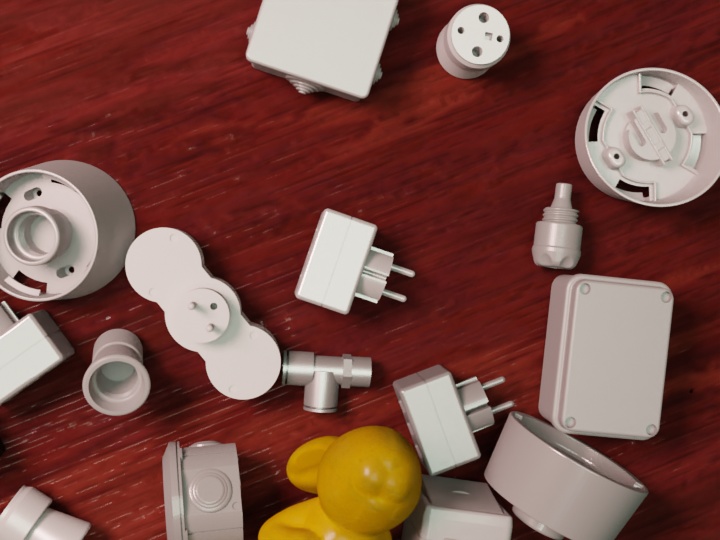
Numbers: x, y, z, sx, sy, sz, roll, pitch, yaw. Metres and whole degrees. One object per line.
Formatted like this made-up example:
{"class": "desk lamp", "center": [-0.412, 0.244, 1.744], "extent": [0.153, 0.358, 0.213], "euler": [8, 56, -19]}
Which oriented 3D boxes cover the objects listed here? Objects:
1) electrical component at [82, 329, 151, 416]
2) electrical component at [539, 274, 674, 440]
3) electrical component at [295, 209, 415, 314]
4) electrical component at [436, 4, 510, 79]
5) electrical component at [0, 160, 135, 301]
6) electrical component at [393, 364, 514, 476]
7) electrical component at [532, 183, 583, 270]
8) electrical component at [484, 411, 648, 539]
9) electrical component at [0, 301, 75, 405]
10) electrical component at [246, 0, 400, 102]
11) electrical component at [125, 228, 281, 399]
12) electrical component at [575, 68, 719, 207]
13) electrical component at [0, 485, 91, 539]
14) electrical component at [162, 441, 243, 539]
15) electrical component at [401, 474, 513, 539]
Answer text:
{"class": "electrical component", "center": [-0.167, 0.067, 0.742], "extent": [0.044, 0.065, 0.044], "euler": [-4, 109, -11]}
{"class": "electrical component", "center": [0.177, 0.061, 0.775], "extent": [0.078, 0.057, 0.113], "euler": [6, 91, -5]}
{"class": "electrical component", "center": [0.000, 0.000, 0.763], "extent": [0.077, 0.047, 0.065], "euler": [19, 89, -4]}
{"class": "electrical component", "center": [0.080, -0.161, 0.761], "extent": [0.045, 0.055, 0.045], "euler": [0, 92, -5]}
{"class": "electrical component", "center": [-0.214, -0.027, 0.749], "extent": [0.099, 0.064, 0.099], "euler": [1, 97, 8]}
{"class": "electrical component", "center": [0.072, 0.100, 0.772], "extent": [0.077, 0.047, 0.065], "euler": [-20, 93, -4]}
{"class": "electrical component", "center": [0.145, -0.032, 0.781], "extent": [0.035, 0.035, 0.061], "euler": [7, 88, -5]}
{"class": "electrical component", "center": [0.138, 0.152, 0.752], "extent": [0.108, 0.108, 0.060], "euler": [28, 95, -5]}
{"class": "electrical component", "center": [-0.250, 0.047, 0.744], "extent": [0.066, 0.047, 0.076], "euler": [-36, 94, -3]}
{"class": "electrical component", "center": [-0.025, -0.172, 0.755], "extent": [0.100, 0.048, 0.099], "euler": [18, 90, -5]}
{"class": "electrical component", "center": [-0.108, 0.030, 0.742], "extent": [0.052, 0.074, 0.138], "euler": [-39, 94, -3]}
{"class": "electrical component", "center": [0.206, -0.094, 0.769], "extent": [0.099, 0.064, 0.099], "euler": [0, 92, -5]}
{"class": "electrical component", "center": [-0.224, 0.182, 0.752], "extent": [0.055, 0.045, 0.045], "euler": [34, 89, -5]}
{"class": "electrical component", "center": [-0.109, 0.157, 0.744], "extent": [0.051, 0.080, 0.080], "euler": [-4, 92, -10]}
{"class": "electrical component", "center": [0.067, 0.183, 0.750], "extent": [0.062, 0.096, 0.061], "euler": [9, 90, -5]}
